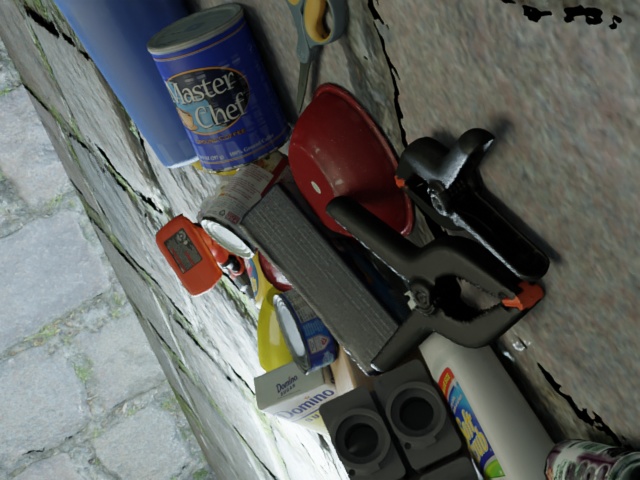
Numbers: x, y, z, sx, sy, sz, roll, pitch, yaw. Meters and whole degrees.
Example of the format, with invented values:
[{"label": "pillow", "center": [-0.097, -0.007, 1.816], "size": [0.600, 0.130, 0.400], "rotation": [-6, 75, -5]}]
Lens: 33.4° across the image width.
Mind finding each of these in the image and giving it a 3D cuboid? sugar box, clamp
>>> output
[{"label": "sugar box", "center": [0.015, 0.179, 1.194], "size": [0.176, 0.093, 0.048], "rotation": [28, -137, -50]}, {"label": "clamp", "center": [0.099, -0.044, 0.789], "size": [0.172, 0.039, 0.120], "rotation": [34, 148, 56]}, {"label": "clamp", "center": [0.087, 0.032, 0.869], "size": [0.210, 0.036, 0.164], "rotation": [-9, 105, 53]}]

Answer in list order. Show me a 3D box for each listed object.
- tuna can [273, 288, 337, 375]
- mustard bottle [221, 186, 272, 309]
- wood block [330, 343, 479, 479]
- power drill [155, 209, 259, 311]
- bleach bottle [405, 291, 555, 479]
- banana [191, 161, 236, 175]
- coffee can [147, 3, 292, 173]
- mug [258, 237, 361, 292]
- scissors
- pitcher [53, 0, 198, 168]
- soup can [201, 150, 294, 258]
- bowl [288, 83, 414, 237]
[{"label": "tuna can", "center": [-0.015, 0.089, 1.073], "size": [0.086, 0.033, 0.086], "rotation": [159, 90, -76]}, {"label": "mustard bottle", "center": [-0.066, 0.022, 1.293], "size": [0.096, 0.058, 0.191], "rotation": [143, 109, -80]}, {"label": "wood block", "center": [0.086, 0.196, 1.057], "size": [0.090, 0.090, 0.206], "rotation": [108, 146, -67]}, {"label": "power drill", "center": [-0.133, 0.031, 1.439], "size": [0.184, 0.057, 0.187], "rotation": [54, -165, 10]}, {"label": "bleach bottle", "center": [0.148, 0.151, 0.945], "size": [0.251, 0.068, 0.103], "rotation": [60, 166, 8]}, {"label": "banana", "center": [-0.112, -0.095, 1.284], "size": [0.198, 0.069, 0.037], "rotation": [3, 104, 62]}, {"label": "coffee can", "center": [-0.100, -0.154, 1.081], "size": [0.103, 0.102, 0.140], "rotation": [31, 147, 59]}, {"label": "mug", "center": [-0.007, 0.001, 1.126], "size": [0.082, 0.093, 0.117], "rotation": [177, 100, -67]}, {"label": "scissors", "center": [-0.020, -0.185, 0.934], "size": [0.096, 0.016, 0.202], "rotation": [61, 162, 5]}, {"label": "pitcher", "center": [-0.193, -0.210, 1.231], "size": [0.145, 0.149, 0.243], "rotation": [-19, 109, 30]}, {"label": "soup can", "center": [-0.069, -0.040, 1.115], "size": [0.068, 0.102, 0.068], "rotation": [31, 161, 11]}, {"label": "bowl", "center": [0.018, -0.060, 0.979], "size": [0.162, 0.055, 0.162], "rotation": [52, 162, 24]}]
